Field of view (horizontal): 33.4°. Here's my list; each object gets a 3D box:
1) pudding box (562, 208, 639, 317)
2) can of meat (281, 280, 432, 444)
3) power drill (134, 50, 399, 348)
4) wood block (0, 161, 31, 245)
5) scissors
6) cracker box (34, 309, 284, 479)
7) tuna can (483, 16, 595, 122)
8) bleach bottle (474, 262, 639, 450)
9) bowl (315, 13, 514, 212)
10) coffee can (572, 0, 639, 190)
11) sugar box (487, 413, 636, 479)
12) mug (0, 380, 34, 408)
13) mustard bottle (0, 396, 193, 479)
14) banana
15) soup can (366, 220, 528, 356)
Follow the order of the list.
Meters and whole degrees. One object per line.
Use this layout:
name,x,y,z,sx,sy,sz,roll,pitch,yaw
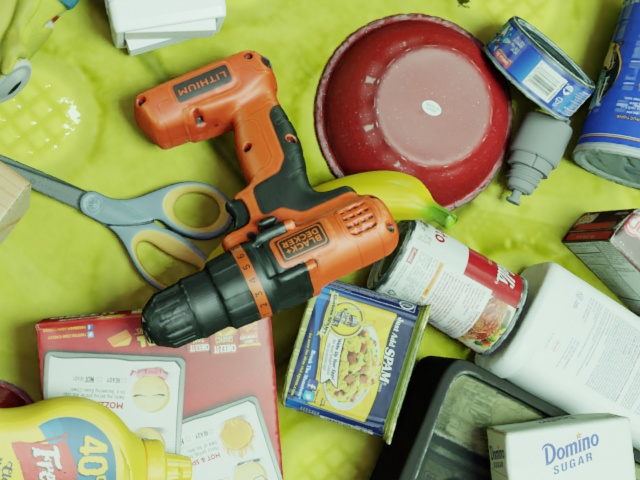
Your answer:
pudding box,0.251,0.025,0.822,0.113,0.090,0.039,45,83,-7
can of meat,0.025,0.083,0.758,0.084,0.057,0.102,17,89,7
power drill,-0.063,-0.031,0.745,0.184,0.057,0.188,-24,66,-10
wood block,-0.307,-0.056,0.717,0.206,0.091,0.090,35,73,-8
scissors,-0.149,-0.037,0.788,0.201,0.016,0.096,40,81,-8
cracker box,-0.111,0.155,0.764,0.164,0.072,0.214,-5,91,-9
tuna can,0.167,-0.131,0.809,0.086,0.086,0.034,38,112,-8
bleach bottle,0.249,0.122,0.833,0.250,0.068,0.102,34,76,-10
bowl,0.079,-0.098,0.811,0.162,0.055,0.162,0,89,-10
coffee can,0.265,-0.115,0.821,0.102,0.103,0.140,20,85,-9
sugar box,0.171,0.211,0.733,0.093,0.048,0.176,-5,87,-12
mug,-0.246,0.154,0.733,0.093,0.081,0.117,41,82,-7
mustard bottle,-0.176,0.148,0.677,0.191,0.058,0.096,4,92,-22
banana,-0.003,-0.011,0.780,0.198,0.069,0.037,-18,124,6
soup can,0.095,0.034,0.805,0.102,0.068,0.068,29,84,-8
